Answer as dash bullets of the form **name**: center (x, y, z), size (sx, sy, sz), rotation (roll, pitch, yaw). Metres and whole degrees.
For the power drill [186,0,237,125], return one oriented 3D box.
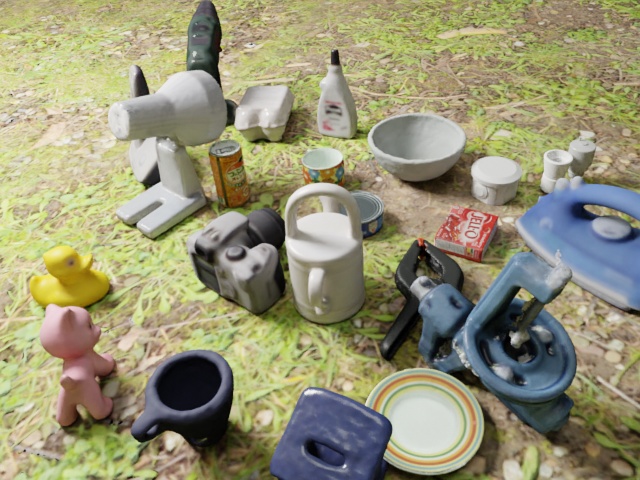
- **power drill**: center (-0.223, -0.349, 1.163), size (0.075, 0.209, 0.229), rotation (-6, 40, -1)

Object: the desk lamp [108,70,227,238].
- **desk lamp**: center (-0.244, -0.148, 0.925), size (0.117, 0.214, 0.204), rotation (24, 48, 30)

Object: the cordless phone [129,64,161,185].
- **cordless phone**: center (-0.309, -0.205, 1.020), size (0.094, 0.185, 0.147), rotation (-20, 43, -17)

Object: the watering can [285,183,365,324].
- **watering can**: center (0.005, 0.003, 0.742), size (0.101, 0.194, 0.172), rotation (-12, 41, -8)

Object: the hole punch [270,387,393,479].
- **hole punch**: center (0.013, 0.217, 0.570), size (0.108, 0.091, 0.101), rotation (17, 45, 23)

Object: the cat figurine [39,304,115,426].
- **cat figurine**: center (-0.292, 0.134, 0.674), size (0.067, 0.118, 0.127), rotation (-13, 41, -10)

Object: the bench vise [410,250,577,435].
- **bench vise**: center (0.177, 0.089, 0.605), size (0.206, 0.220, 0.122), rotation (19, 46, 25)

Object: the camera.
- **camera**: center (-0.100, 0.009, 0.816), size (0.142, 0.101, 0.137), rotation (27, 49, 31)

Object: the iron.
- **iron**: center (0.385, -0.017, 0.770), size (0.119, 0.142, 0.257), rotation (-33, 48, -29)

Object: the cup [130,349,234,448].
- **cup**: center (-0.141, 0.188, 0.614), size (0.091, 0.095, 0.118), rotation (28, 50, 32)

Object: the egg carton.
- **egg carton**: center (-0.110, -0.259, 1.155), size (0.107, 0.069, 0.150), rotation (1, 41, 7)

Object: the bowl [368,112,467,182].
- **bowl**: center (0.168, -0.151, 0.999), size (0.167, 0.075, 0.167), rotation (-3, 40, 2)

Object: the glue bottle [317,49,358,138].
- **glue bottle**: center (0.030, -0.277, 1.083), size (0.078, 0.173, 0.037), rotation (9, 42, 16)

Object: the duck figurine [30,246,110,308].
- **duck figurine**: center (-0.360, 0.047, 0.807), size (0.104, 0.086, 0.077), rotation (-8, 41, -4)
